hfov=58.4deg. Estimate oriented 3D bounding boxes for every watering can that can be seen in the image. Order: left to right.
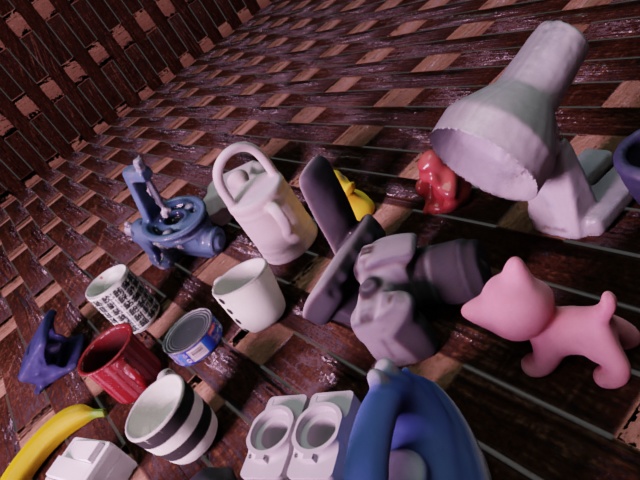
[{"bbox_3d":[-0.097,-0.064,0.889,0.172,0.194,0.101,5,47,47],"label":"watering can"}]

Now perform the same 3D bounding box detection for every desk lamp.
[{"bbox_3d":[0.236,-0.102,0.605,0.203,0.214,0.117,-43,31,-15],"label":"desk lamp"}]

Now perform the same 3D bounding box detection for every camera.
[{"bbox_3d":[0.110,0.047,0.624,0.136,0.101,0.143,-16,34,27],"label":"camera"}]

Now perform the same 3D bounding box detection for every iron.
[{"bbox_3d":[0.060,0.179,0.441,0.118,0.142,0.258,-19,33,24],"label":"iron"}]

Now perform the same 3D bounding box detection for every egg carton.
[{"bbox_3d":[-0.156,-0.092,1.112,0.150,0.070,0.107,-23,32,18],"label":"egg carton"}]

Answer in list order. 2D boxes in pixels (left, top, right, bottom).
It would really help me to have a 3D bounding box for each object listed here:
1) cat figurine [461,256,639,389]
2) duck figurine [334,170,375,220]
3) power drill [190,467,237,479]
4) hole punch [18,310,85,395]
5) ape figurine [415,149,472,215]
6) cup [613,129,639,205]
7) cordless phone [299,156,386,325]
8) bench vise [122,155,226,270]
[{"bbox_3d":[0.197,0.065,0.499,0.127,0.118,0.067,-4,41,40],"label":"cat figurine"},{"bbox_3d":[0.026,-0.070,0.889,0.104,0.086,0.078,11,52,50],"label":"duck figurine"},{"bbox_3d":[-0.085,0.285,0.360,0.075,0.209,0.230,10,52,50],"label":"power drill"},{"bbox_3d":[-0.477,0.192,0.989,0.101,0.091,0.108,-32,30,2],"label":"hole punch"},{"bbox_3d":[0.160,-0.081,0.770,0.076,0.092,0.077,-30,30,6],"label":"ape figurine"},{"bbox_3d":[0.353,-0.064,0.557,0.118,0.095,0.091,-36,30,-4],"label":"cup"},{"bbox_3d":[0.006,0.003,0.703,0.093,0.185,0.148,-3,42,41],"label":"cordless phone"},{"bbox_3d":[-0.300,-0.040,1.024,0.207,0.220,0.121,-20,33,22],"label":"bench vise"}]
